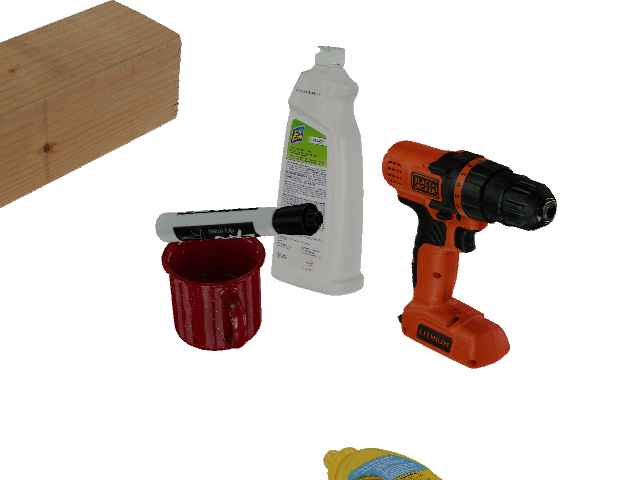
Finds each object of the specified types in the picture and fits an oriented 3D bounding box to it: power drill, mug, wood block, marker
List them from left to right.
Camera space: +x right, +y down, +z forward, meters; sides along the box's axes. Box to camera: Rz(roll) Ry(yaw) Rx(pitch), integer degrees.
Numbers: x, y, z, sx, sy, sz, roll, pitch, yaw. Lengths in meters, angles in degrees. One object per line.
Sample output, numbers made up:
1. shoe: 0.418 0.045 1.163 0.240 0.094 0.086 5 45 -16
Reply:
1. wood block: -0.223 -0.121 0.909 0.090 0.091 0.205 30 43 24
2. mug: -0.090 0.052 0.965 0.093 0.081 0.117 -15 37 -21
3. marker: -0.050 -0.010 0.641 0.121 0.020 0.020 -2 -1 36
4. power drill: 0.129 0.014 0.939 0.057 0.188 0.185 -18 27 -33

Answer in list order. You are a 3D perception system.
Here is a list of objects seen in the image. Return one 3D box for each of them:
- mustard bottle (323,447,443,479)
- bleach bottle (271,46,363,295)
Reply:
1. mustard bottle: 0.069 0.235 0.966 0.096 0.058 0.192 -17 26 -35
2. bleach bottle: 0.006 -0.075 1.122 0.103 0.251 0.067 15 16 34
